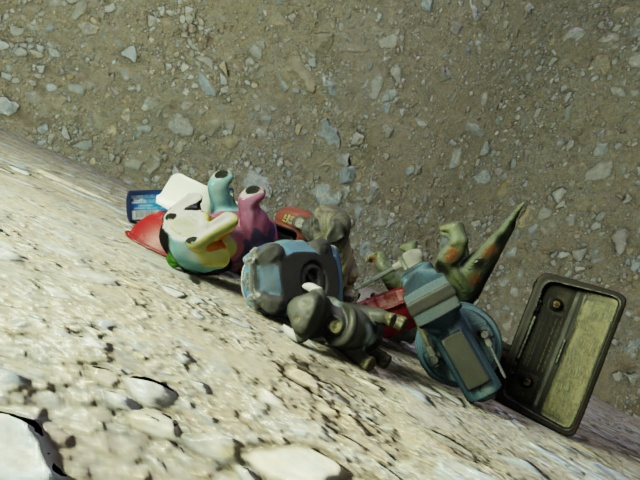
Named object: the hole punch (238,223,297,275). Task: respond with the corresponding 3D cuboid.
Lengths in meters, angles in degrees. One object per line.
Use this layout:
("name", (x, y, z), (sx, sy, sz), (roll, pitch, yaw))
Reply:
("hole punch", (-0.123, 0.008, 1.007), (0.092, 0.115, 0.142), (30, 5, 31))

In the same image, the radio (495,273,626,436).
("radio", (0.374, 0.173, 0.849), (0.131, 0.229, 0.073), (21, -5, 27))

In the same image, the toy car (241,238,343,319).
("toy car", (-0.049, 0.056, 0.708), (0.103, 0.109, 0.161), (-11, -8, 44))

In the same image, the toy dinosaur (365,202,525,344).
("toy dinosaur", (0.217, 0.080, 0.986), (0.131, 0.192, 0.405), (-16, -5, -37))

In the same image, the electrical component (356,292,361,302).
("electrical component", (0.030, 0.121, 1.295), (0.119, 0.047, 0.075), (26, -2, -13))

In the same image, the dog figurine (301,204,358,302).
("dog figurine", (0.026, 0.012, 0.923), (0.121, 0.190, 0.172), (19, 29, 5))

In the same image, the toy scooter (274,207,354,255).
("toy scooter", (-0.002, -0.003, 1.071), (0.183, 0.075, 0.135), (33, -8, -25))

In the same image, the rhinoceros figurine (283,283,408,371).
("rhinoceros figurine", (0.031, 0.098, 0.633), (0.112, 0.073, 0.190), (25, -1, 31))

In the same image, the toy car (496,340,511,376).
("toy car", (0.290, 0.212, 0.919), (0.053, 0.089, 0.202), (24, 1, 36))

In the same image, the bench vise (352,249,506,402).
("bench vise", (0.177, 0.119, 0.777), (0.224, 0.129, 0.240), (50, 7, 14))

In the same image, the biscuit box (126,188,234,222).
("biscuit box", (-0.272, -0.071, 1.052), (0.203, 0.059, 0.063), (-3, 8, -17))

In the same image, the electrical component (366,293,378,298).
("electrical component", (0.177, 0.184, 1.366), (0.134, 0.058, 0.115), (24, -2, -22))

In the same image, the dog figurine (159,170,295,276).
("dog figurine", (-0.117, 0.023, 0.785), (0.109, 0.191, 0.218), (20, -37, 35))
